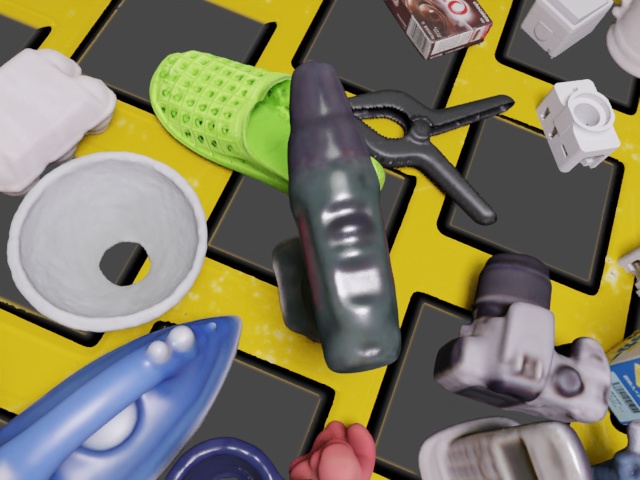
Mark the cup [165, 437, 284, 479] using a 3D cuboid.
[{"bbox_3d":[-0.062,0.204,0.452,0.118,0.095,0.091,-5,69,-9],"label":"cup"}]

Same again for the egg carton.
[{"bbox_3d":[-0.282,-0.117,0.563,0.107,0.069,0.150,36,69,7],"label":"egg carton"}]

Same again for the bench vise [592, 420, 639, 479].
[{"bbox_3d":[0.265,0.244,0.412,0.121,0.219,0.207,-18,72,-14],"label":"bench vise"}]

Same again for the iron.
[{"bbox_3d":[-0.161,0.130,0.443,0.118,0.141,0.259,44,70,11],"label":"iron"}]

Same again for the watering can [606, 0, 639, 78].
[{"bbox_3d":[0.433,-0.280,0.653,0.173,0.194,0.101,13,68,-2],"label":"watering can"}]

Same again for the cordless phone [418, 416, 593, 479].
[{"bbox_3d":[0.152,0.206,0.430,0.094,0.185,0.147,-16,71,-13],"label":"cordless phone"}]

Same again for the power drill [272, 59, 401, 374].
[{"bbox_3d":[0.004,0.002,0.479,0.076,0.208,0.229,-10,70,-11],"label":"power drill"}]

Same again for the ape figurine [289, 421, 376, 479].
[{"bbox_3d":[0.014,0.187,0.470,0.078,0.092,0.076,-8,70,-10],"label":"ape figurine"}]

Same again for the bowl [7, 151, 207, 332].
[{"bbox_3d":[-0.185,0.008,0.523,0.167,0.074,0.167,3,68,-6],"label":"bowl"}]

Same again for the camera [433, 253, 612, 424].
[{"bbox_3d":[0.193,0.086,0.529,0.143,0.101,0.137,17,68,-1],"label":"camera"}]
